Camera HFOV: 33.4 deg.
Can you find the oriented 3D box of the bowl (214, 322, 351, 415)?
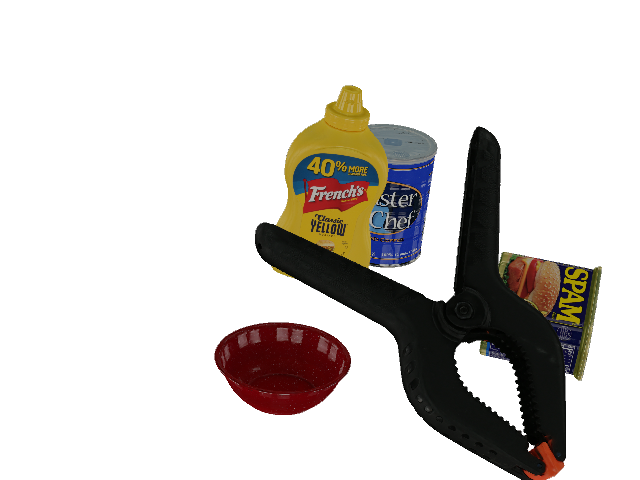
[{"bbox_3d":[-0.045,0.160,1.269,0.162,0.055,0.162,3,25,-1],"label":"bowl"}]

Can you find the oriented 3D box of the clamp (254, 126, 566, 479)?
[{"bbox_3d":[0.066,0.045,0.611,0.164,0.210,0.036,-18,-19,-13],"label":"clamp"}]

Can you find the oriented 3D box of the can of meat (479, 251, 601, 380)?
[{"bbox_3d":[0.182,0.059,0.882,0.084,0.057,0.102,11,41,13],"label":"can of meat"}]

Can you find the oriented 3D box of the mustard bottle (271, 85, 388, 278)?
[{"bbox_3d":[0.013,-0.053,0.999,0.096,0.192,0.058,9,28,-5],"label":"mustard bottle"}]

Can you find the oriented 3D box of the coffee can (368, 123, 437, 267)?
[{"bbox_3d":[0.077,-0.054,1.260,0.103,0.140,0.103,4,28,-3],"label":"coffee can"}]
